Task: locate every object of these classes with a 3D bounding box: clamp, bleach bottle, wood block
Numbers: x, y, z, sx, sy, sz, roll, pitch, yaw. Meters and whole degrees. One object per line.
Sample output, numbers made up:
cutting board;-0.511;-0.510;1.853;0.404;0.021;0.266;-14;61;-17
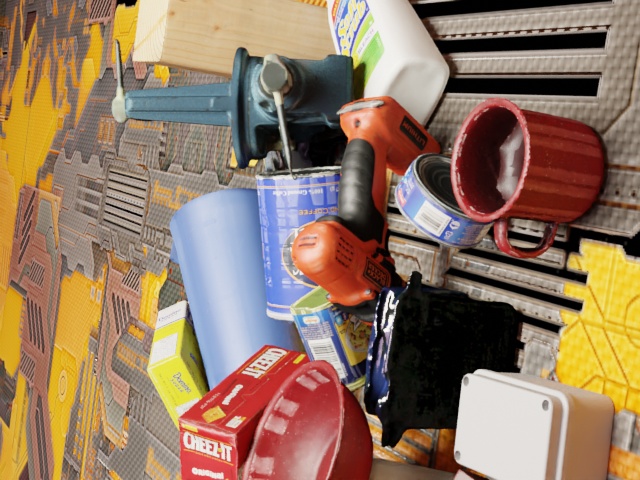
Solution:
clamp;-0.003;-0.090;1.155;0.210;0.036;0.165;41;120;52
bleach bottle;0.048;-0.211;1.062;0.103;0.068;0.251;-62;33;35
wood block;-0.085;-0.220;1.154;0.091;0.205;0.090;18;101;60

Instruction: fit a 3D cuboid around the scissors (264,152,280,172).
scissors;-0.053;-0.081;1.214;0.096;0.016;0.202;83;174;-48

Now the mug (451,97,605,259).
mug;0.158;-0.044;0.806;0.093;0.081;0.117;-8;78;61

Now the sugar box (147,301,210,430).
sugar box;-0.152;0.141;1.210;0.176;0.048;0.093;-98;-15;-72

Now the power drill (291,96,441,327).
power drill;0.057;-0.017;0.939;0.057;0.184;0.187;-8;58;35

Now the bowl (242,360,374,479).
bowl;-0.004;0.182;0.869;0.162;0.055;0.162;-48;28;36

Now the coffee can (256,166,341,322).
coffee can;-0.007;0.001;1.049;0.103;0.102;0.140;9;105;61

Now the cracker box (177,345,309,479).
cracker box;-0.065;0.232;1.028;0.072;0.164;0.214;10;114;24

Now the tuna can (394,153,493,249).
tuna can;0.108;-0.034;0.893;0.034;0.086;0.086;-60;37;35

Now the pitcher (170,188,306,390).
pitcher;-0.074;0.069;1.180;0.149;0.144;0.243;117;144;-57

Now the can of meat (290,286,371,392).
can of meat;0.028;0.079;0.970;0.058;0.101;0.084;-10;106;43

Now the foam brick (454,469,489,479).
foam brick;0.119;0.226;0.823;0.053;0.051;0.078;30;88;38
